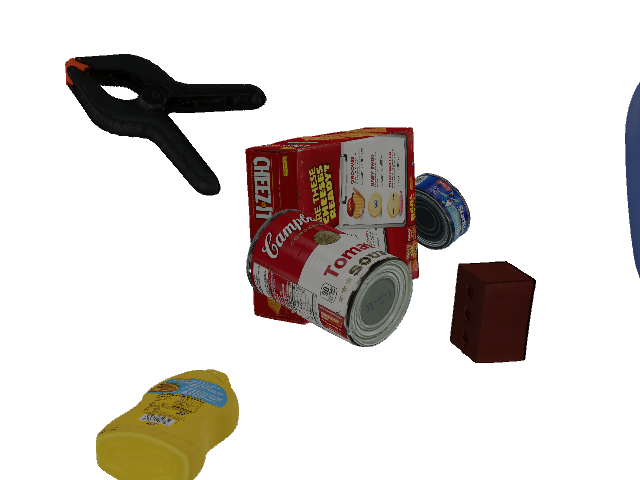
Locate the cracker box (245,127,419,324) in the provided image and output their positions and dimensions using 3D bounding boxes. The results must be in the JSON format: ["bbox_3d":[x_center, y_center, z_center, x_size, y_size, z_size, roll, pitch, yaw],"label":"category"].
[{"bbox_3d":[0.016,-0.023,1.063,0.072,0.164,0.213,4,13,35],"label":"cracker box"}]

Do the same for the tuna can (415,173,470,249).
[{"bbox_3d":[0.128,-0.032,1.228,0.033,0.086,0.086,-38,22,-31],"label":"tuna can"}]

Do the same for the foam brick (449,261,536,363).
[{"bbox_3d":[0.151,0.063,0.944,0.051,0.078,0.053,-4,19,-21],"label":"foam brick"}]

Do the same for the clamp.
[{"bbox_3d":[-0.133,-0.119,0.918,0.171,0.120,0.039,32,-39,3],"label":"clamp"}]

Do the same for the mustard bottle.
[{"bbox_3d":[-0.133,0.172,1.039,0.096,0.058,0.191,7,18,16],"label":"mustard bottle"}]

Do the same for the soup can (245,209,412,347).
[{"bbox_3d":[0.006,0.026,0.756,0.102,0.068,0.068,26,17,38],"label":"soup can"}]

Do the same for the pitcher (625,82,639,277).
[{"bbox_3d":[0.251,-0.009,0.604,0.149,0.243,0.144,0,22,17],"label":"pitcher"}]
